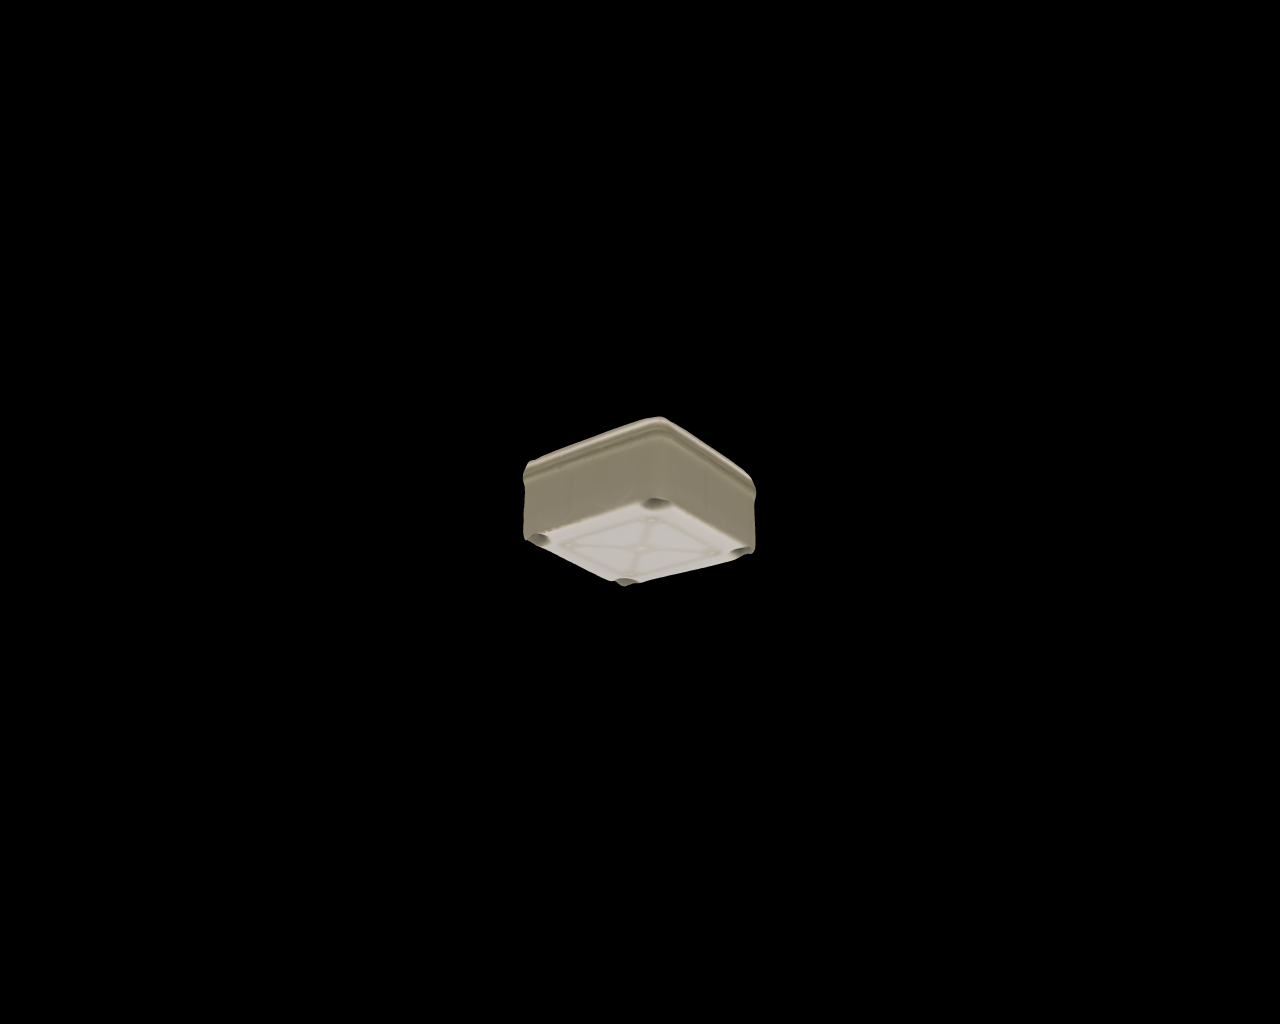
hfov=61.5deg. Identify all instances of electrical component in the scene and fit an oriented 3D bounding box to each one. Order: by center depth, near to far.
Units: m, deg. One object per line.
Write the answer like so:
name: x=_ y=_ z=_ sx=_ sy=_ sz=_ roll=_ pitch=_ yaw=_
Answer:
electrical component: x=0.001 y=-0.003 z=0.650 sx=0.108 sy=0.056 sz=0.108 roll=-17 pitch=-29 yaw=32
